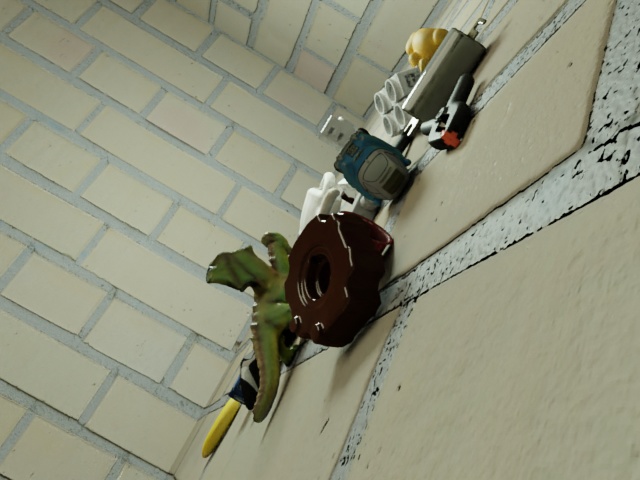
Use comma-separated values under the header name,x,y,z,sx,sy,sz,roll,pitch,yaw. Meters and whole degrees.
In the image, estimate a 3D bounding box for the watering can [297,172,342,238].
name,x,y,z,sx,sy,sz,roll,pitch,yaw
watering can,0.004,-0.071,1.404,0.351,0.104,0.222,-100,23,-78

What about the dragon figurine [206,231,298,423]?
name,x,y,z,sx,sy,sz,roll,pitch,yaw
dragon figurine,-0.121,0.123,1.014,0.120,0.242,0.419,-50,7,38
